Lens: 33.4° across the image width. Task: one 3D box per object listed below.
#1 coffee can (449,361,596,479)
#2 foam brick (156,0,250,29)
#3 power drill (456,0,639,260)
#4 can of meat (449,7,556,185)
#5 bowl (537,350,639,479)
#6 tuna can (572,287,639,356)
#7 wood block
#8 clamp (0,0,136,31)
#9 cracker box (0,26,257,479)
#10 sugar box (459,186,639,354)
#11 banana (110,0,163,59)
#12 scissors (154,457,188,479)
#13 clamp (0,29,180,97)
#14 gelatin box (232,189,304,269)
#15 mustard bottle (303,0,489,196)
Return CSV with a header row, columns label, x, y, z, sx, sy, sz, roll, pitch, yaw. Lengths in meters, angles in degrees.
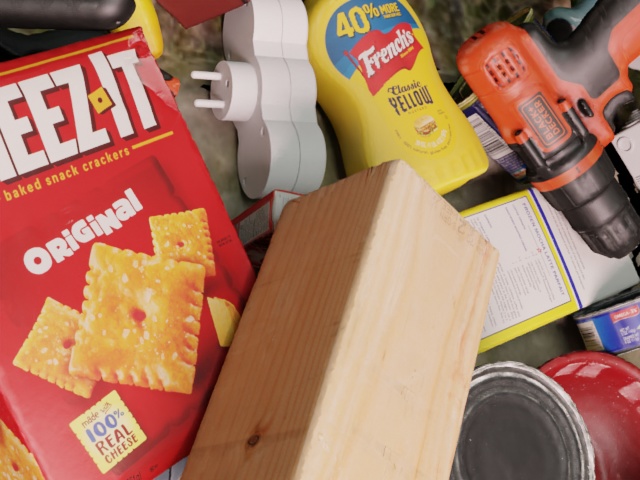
label,x,y,z,sx,sy,sz,roll,pitch,yaw
coffee can,0.070,0.131,0.606,0.102,0.141,0.103,8,71,-25
foam brick,-0.075,-0.184,0.667,0.053,0.051,0.078,41,44,-44
power drill,0.208,-0.102,0.700,0.187,0.057,0.184,-38,106,4
can of meat,0.147,-0.102,0.770,0.084,0.058,0.102,42,61,-13
bowl,0.170,0.156,0.700,0.161,0.055,0.162,8,71,-25
tuna can,0.222,0.053,0.742,0.086,0.086,0.034,-19,85,-31
wood block,0.010,0.074,0.523,0.090,0.091,0.206,40,51,-28
clamp,-0.212,-0.131,0.563,0.209,0.036,0.165,-35,68,-13
cracker box,-0.120,0.015,0.538,0.163,0.072,0.214,-28,96,-43
sugar box,0.132,0.017,0.731,0.175,0.048,0.093,-17,82,-34
banana,-0.174,-0.181,0.644,0.197,0.037,0.069,27,81,-16
scissors,-0.109,0.130,0.586,0.096,0.016,0.201,44,59,-11
clamp,-0.166,-0.080,0.611,0.171,0.039,0.120,9,71,-22
gelatin box,-0.004,0.001,0.649,0.089,0.073,0.030,12,70,-25
mustard bottle,0.034,-0.115,0.715,0.096,0.058,0.191,-22,85,-30
